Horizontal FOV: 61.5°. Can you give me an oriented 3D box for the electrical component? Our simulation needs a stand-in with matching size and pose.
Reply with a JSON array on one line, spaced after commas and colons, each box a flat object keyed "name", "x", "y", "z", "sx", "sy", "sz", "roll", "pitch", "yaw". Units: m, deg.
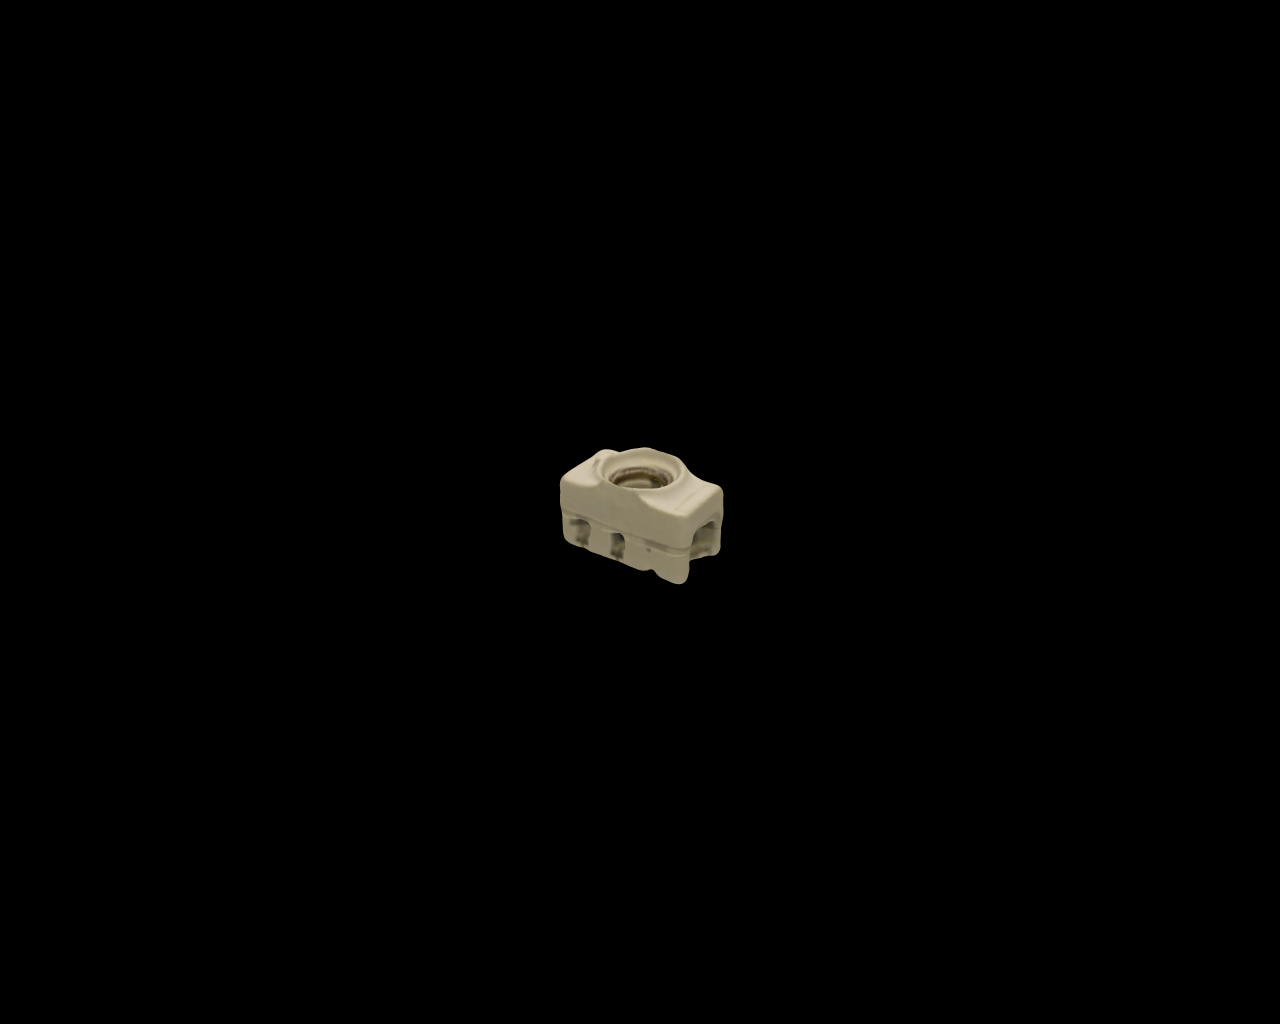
[{"name": "electrical component", "x": 0.001, "y": -0.003, "z": 0.650, "sx": 0.089, "sy": 0.055, "sz": 0.050, "roll": 20, "pitch": 36, "yaw": 29}]
